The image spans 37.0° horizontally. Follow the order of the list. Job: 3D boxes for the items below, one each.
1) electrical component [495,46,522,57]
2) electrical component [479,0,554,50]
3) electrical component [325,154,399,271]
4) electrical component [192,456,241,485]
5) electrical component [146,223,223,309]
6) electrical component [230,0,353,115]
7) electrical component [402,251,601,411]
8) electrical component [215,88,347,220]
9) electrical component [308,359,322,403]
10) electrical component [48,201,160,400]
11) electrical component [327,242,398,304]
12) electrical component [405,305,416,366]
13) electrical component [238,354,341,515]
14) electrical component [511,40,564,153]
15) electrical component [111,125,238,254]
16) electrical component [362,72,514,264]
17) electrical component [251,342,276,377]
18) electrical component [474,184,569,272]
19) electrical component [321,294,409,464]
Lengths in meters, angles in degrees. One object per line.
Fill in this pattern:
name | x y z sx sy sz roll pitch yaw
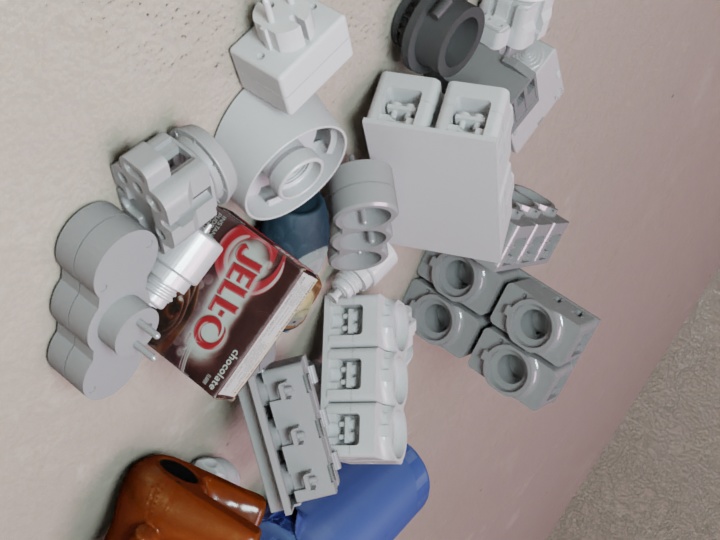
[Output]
electrical component | 0.121 -0.203 0.960 0.061 0.035 0.035 -33 147 -37
electrical component | 0.136 -0.231 0.923 0.078 0.058 0.057 -37 153 -35
electrical component | -0.003 -0.058 0.882 0.052 0.073 0.138 -6 159 -6
electrical component | -0.131 0.192 0.982 0.043 0.043 0.062 -58 158 6
electrical component | -0.129 -0.001 0.743 0.078 0.040 0.040 -54 156 -5
electrical component | -0.047 -0.154 0.694 0.065 0.047 0.076 -48 154 -18
electrical component | 0.140 0.051 1.129 0.060 0.186 0.105 -12 132 -57
electrical component | -0.059 -0.086 0.766 0.099 0.064 0.099 -35 159 -16
electrical component | -0.046 0.128 1.055 0.079 0.044 0.077 -14 133 -57
electrical component | -0.156 0.031 0.693 0.052 0.074 0.138 -29 145 -45
electrical component | 0.000 0.000 0.984 0.078 0.040 0.040 -46 154 -21
electrical component | 0.032 0.076 1.135 0.066 0.048 0.055 -39 144 -32
electrical component | -0.060 0.139 0.931 0.063 0.121 0.078 -14 -175 5
electrical component | 0.152 -0.171 1.038 0.099 0.048 0.099 -53 156 -7
electrical component | -0.115 -0.055 0.680 0.057 0.058 0.078 -40 151 -26
electrical component | 0.072 -0.086 0.911 0.186 0.105 0.060 75 29 -60
electrical component | -0.108 0.051 0.841 0.076 0.047 0.083 -35 149 -32
electrical component | 0.150 -0.051 1.137 0.150 0.089 0.061 -7 127 -59
electrical component | 0.008 0.105 1.014 0.089 0.062 0.150 37 52 -66
